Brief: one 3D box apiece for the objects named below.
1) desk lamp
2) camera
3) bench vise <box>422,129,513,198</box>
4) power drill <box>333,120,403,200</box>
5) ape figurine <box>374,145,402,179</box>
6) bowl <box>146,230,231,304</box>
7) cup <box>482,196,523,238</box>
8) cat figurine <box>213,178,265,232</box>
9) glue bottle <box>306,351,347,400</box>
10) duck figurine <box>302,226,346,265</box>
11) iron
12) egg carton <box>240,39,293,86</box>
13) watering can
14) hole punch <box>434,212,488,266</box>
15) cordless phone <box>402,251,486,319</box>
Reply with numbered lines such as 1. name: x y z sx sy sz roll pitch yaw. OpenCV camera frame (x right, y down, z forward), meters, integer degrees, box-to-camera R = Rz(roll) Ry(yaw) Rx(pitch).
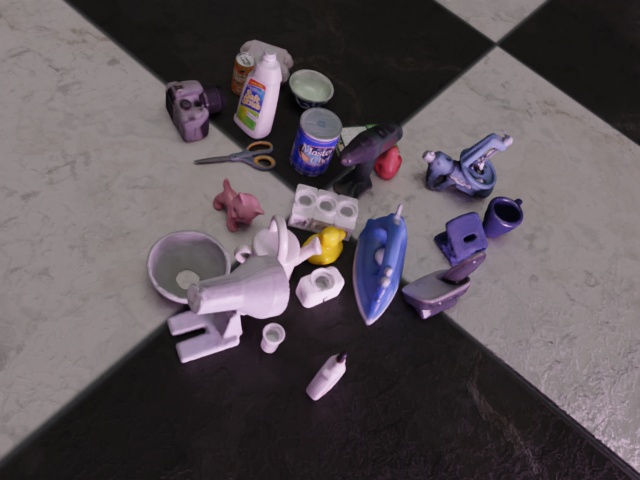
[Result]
1. desk lamp: -0.174 0.127 1.082 0.204 0.213 0.117 -17 64 -24
2. camera: -0.298 -0.335 1.408 0.137 0.100 0.143 -19 65 -25
3. bench vise: 0.372 -0.192 1.437 0.208 0.219 0.121 -1 59 -16
4. power drill: 0.102 -0.186 1.363 0.075 0.208 0.230 41 57 12
5. ape figurine: 0.178 -0.208 1.470 0.078 0.092 0.076 13 56 -8
6. bowl: -0.270 0.066 1.177 0.167 0.074 0.167 7 57 -11
7. cup: 0.459 -0.056 1.451 0.118 0.095 0.091 -34 72 -31
8. cat figurine: -0.180 -0.082 1.271 0.067 0.117 0.127 -27 69 -28
9. glue bottle: 0.023 0.248 1.086 0.037 0.173 0.078 42 57 13
10. duck figurine: 0.012 0.005 1.290 0.105 0.086 0.077 -19 65 -25
11. iron: 0.144 0.047 1.267 0.118 0.141 0.258 16 56 -6
12. egg carton: -0.151 -0.482 1.563 0.150 0.069 0.107 16 56 -6
13. watering can: -0.086 0.018 1.188 0.173 0.194 0.100 -22 66 -26
14. hole punch: 0.353 -0.004 1.390 0.109 0.091 0.101 -20 66 -26
15. cordless phone: 0.275 0.084 1.255 0.148 0.185 0.094 -25 68 -28
